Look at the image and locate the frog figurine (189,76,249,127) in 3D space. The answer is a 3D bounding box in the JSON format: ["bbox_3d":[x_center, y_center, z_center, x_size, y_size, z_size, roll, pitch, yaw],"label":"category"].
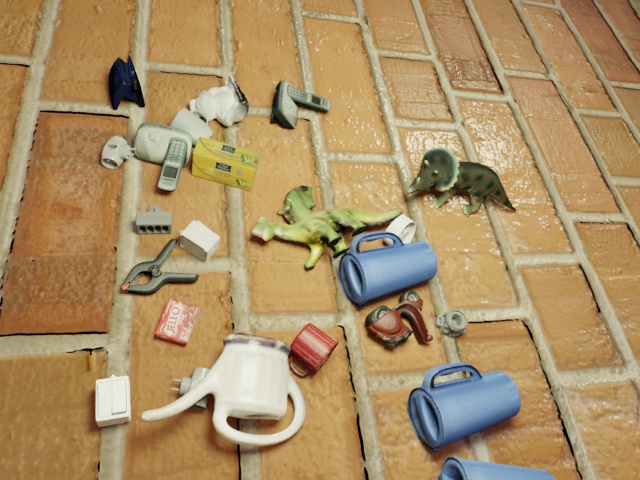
[{"bbox_3d":[-0.294,-0.390,1.513,0.159,0.122,0.139,-30,76,8],"label":"frog figurine"}]

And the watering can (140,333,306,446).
[{"bbox_3d":[-0.179,0.299,1.068,0.346,0.102,0.229,19,55,-26],"label":"watering can"}]

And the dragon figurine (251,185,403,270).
[{"bbox_3d":[0.004,-0.070,1.385,0.414,0.119,0.246,-25,61,-30],"label":"dragon figurine"}]
